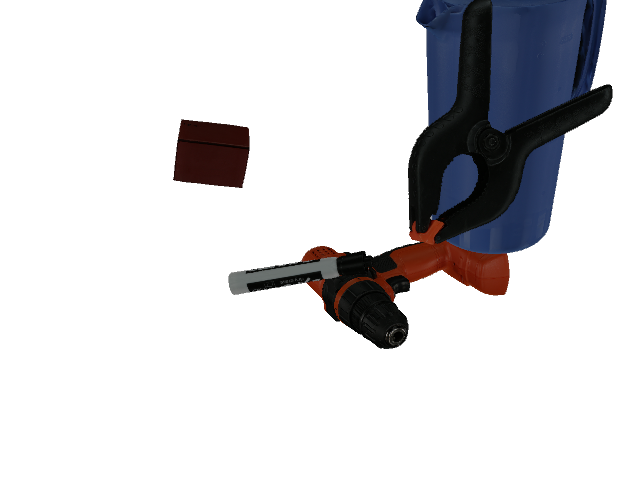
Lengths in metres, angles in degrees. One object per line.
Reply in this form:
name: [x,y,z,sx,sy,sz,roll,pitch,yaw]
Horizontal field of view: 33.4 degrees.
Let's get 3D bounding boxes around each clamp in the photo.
clamp: [0.123,-0.067,0.734,0.120,0.171,0.039,25,2,-3]

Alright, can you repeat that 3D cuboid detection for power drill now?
power drill: [0.093,0.041,1.078,0.187,0.057,0.185,-12,28,-22]

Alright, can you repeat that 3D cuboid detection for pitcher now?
pitcher: [0.162,-0.117,0.926,0.149,0.243,0.145,6,33,12]

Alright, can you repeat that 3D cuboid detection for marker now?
marker: [-0.016,0.026,0.874,0.121,0.020,0.020,-9,-2,14]

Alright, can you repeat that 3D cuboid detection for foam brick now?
foam brick: [-0.118,-0.095,1.165,0.078,0.051,0.053,6,30,-6]
